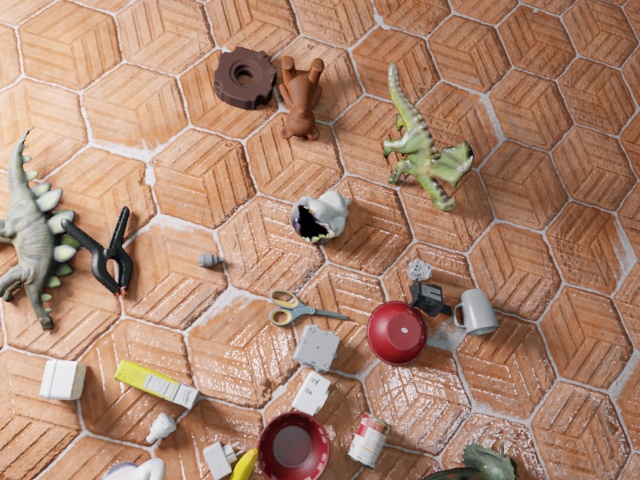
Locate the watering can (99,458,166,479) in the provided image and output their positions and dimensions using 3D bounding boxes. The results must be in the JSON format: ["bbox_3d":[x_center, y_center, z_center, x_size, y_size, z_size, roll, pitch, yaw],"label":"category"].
[{"bbox_3d":[-0.413,0.565,0.968,0.103,0.223,0.352,41,70,-17],"label":"watering can"}]

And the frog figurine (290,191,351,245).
[{"bbox_3d":[0.004,-0.066,1.313,0.138,0.120,0.162,28,35,7],"label":"frog figurine"}]

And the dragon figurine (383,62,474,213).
[{"bbox_3d":[0.282,-0.236,1.302,0.244,0.401,0.124,20,48,37],"label":"dragon figurine"}]
